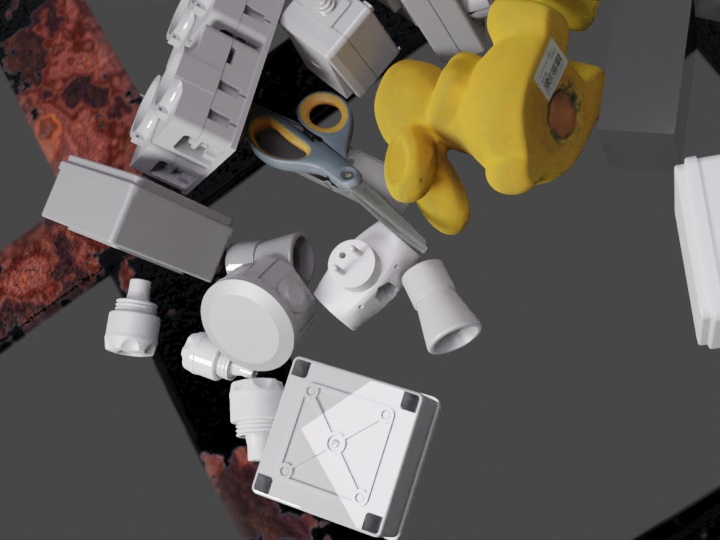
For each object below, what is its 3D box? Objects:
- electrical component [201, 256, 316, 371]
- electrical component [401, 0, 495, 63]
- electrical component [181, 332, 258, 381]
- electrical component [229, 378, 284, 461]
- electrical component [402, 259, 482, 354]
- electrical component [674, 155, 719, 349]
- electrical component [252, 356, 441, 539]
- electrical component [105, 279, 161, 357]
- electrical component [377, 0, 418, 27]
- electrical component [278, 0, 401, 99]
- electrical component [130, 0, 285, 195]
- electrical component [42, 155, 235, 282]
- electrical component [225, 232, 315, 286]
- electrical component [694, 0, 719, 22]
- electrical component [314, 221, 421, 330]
[{"bbox_3d":[-0.077,0.033,0.829,0.080,0.051,0.080,13,123,20],"label":"electrical component"},{"bbox_3d":[0.082,-0.208,0.819,0.076,0.083,0.047,-12,59,23],"label":"electrical component"},{"bbox_3d":[-0.110,0.072,0.859,0.061,0.035,0.035,17,83,20],"label":"electrical component"},{"bbox_3d":[-0.079,0.116,0.832,0.043,0.043,0.062,-8,75,17],"label":"electrical component"},{"bbox_3d":[0.059,0.025,0.810,0.044,0.044,0.065,-30,64,10],"label":"electrical component"},{"bbox_3d":[0.247,-0.012,0.717,0.056,0.109,0.108,-9,73,14],"label":"electrical component"},{"bbox_3d":[-0.009,0.131,0.796,0.109,0.056,0.108,15,82,22],"label":"electrical component"},{"bbox_3d":[-0.186,0.039,0.889,0.043,0.043,0.062,2,76,20],"label":"electrical component"},{"bbox_3d":[0.025,-0.253,0.881,0.061,0.062,0.096,-47,67,3],"label":"electrical component"},{"bbox_3d":[-0.020,-0.187,0.860,0.062,0.096,0.061,41,92,24],"label":"electrical component"},{"bbox_3d":[-0.120,-0.168,0.857,0.105,0.060,0.186,-28,42,57],"label":"electrical component"},{"bbox_3d":[-0.176,-0.040,0.856,0.109,0.109,0.056,18,85,43],"label":"electrical component"},{"bbox_3d":[-0.075,-0.007,0.864,0.065,0.044,0.044,-3,75,23],"label":"electrical component"},{"bbox_3d":[0.268,-0.234,0.772,0.048,0.099,0.099,11,80,-3],"label":"electrical component"},{"bbox_3d":[0.000,0.000,0.815,0.043,0.079,0.077,43,93,23],"label":"electrical component"}]
